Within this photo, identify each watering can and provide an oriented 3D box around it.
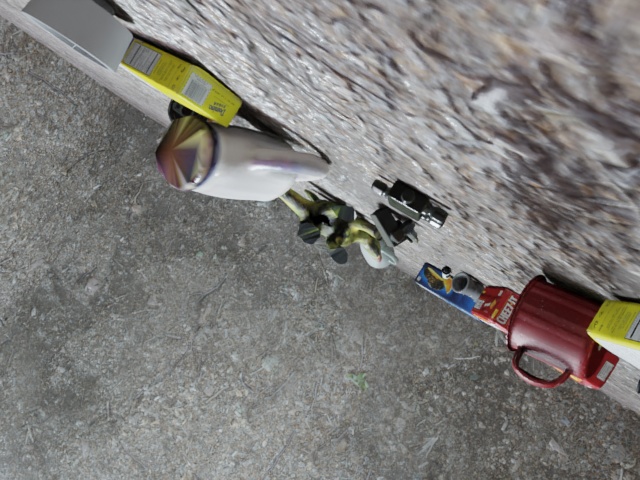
[{"bbox_3d":[-0.143,-0.114,0.784,0.224,0.104,0.348,5,1,-40],"label":"watering can"}]

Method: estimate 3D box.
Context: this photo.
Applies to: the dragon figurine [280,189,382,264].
[{"bbox_3d":[0.004,-0.061,1.214,0.407,0.122,0.245,35,6,-16],"label":"dragon figurine"}]
